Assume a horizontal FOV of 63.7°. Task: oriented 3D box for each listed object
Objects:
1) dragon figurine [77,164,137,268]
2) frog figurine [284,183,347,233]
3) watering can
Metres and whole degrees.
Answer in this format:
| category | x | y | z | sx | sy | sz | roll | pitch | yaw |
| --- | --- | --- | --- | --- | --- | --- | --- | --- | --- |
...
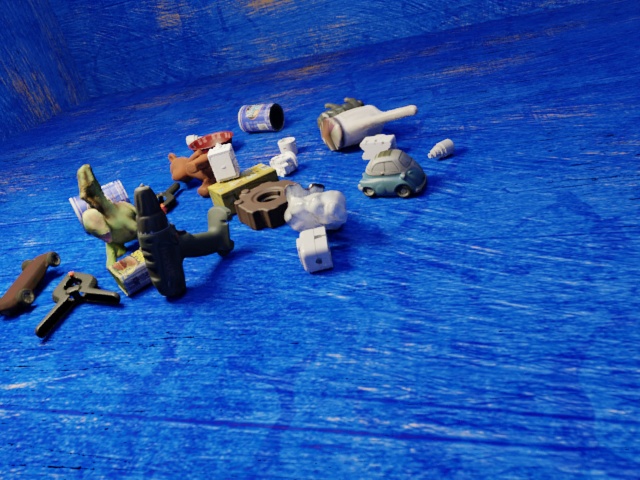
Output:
| category | x | y | z | sx | sy | sz | roll | pitch | yaw |
| --- | --- | --- | --- | --- | --- | --- | --- | --- | --- |
| dragon figurine | -0.492 | -0.079 | 1.235 | 0.122 | 0.238 | 0.418 | -23 | 31 | -5 |
| frog figurine | 0.003 | -0.055 | 1.087 | 0.161 | 0.136 | 0.122 | 36 | 99 | 44 |
| watering can | 0.129 | -0.344 | 1.524 | 0.225 | 0.103 | 0.348 | -21 | 11 | -15 |
